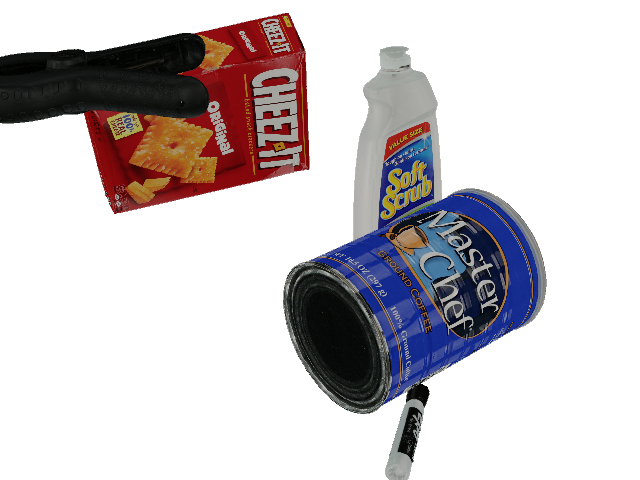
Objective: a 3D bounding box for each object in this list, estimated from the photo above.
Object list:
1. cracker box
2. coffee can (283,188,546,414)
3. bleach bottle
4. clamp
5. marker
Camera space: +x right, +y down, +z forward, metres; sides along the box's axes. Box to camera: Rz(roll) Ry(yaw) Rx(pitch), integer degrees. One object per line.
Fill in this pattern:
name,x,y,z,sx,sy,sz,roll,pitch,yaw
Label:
cracker box,-0.121,-0.121,1.056,0.213,0.072,0.164,-13,-39,-9
coffee can,0.062,0.037,0.694,0.140,0.103,0.103,-24,13,-31
bleach bottle,0.076,-0.076,1.121,0.102,0.251,0.068,-10,23,-14
clamp,-0.148,-0.103,0.669,0.171,0.039,0.120,0,20,2
marker,0.071,0.152,0.862,0.020,0.020,0.121,0,25,15
